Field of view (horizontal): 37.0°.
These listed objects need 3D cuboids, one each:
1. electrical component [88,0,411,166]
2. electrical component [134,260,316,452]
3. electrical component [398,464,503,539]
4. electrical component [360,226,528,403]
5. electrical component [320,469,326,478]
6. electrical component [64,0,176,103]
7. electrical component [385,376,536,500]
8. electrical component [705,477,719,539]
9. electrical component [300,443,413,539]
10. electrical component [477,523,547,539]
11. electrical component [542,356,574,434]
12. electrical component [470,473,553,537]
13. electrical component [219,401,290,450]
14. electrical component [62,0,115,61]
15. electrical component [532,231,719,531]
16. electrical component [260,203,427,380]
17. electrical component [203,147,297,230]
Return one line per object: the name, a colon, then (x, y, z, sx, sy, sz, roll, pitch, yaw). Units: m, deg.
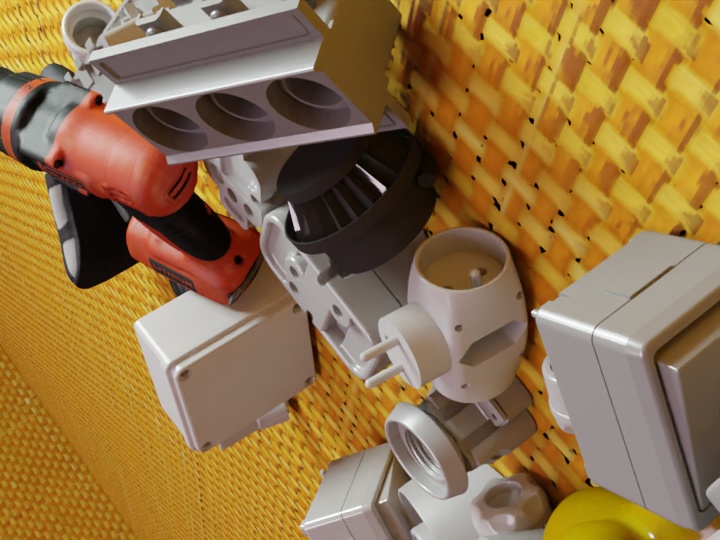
electrical component: (-0.046, -0.089, 0.468, 0.121, 0.063, 0.079, -3, 150, 38)
electrical component: (-0.092, 0.059, 0.761, 0.056, 0.109, 0.108, 45, 155, 33)
electrical component: (0.069, 0.162, 0.662, 0.099, 0.064, 0.099, 58, 170, 16)
electrical component: (0.035, 0.030, 0.501, 0.043, 0.079, 0.077, 48, 157, 42)
electrical component: (-0.011, 0.196, 0.862, 0.077, 0.044, 0.079, -5, 112, 64)
electrical component: (-0.137, -0.124, 0.667, 0.078, 0.063, 0.121, 60, 157, -8)
electrical component: (0.051, 0.084, 0.571, 0.058, 0.057, 0.078, 53, 157, 9)
electrical component: (0.140, 0.080, 0.325, 0.060, 0.108, 0.108, 54, 158, 22)
electrical component: (0.010, 0.163, 0.733, 0.061, 0.061, 0.096, 63, -158, -15)
electrical component: (0.097, 0.148, 0.550, 0.044, 0.065, 0.044, 165, 90, -73)
electrical component: (0.093, 0.039, 0.454, 0.035, 0.035, 0.061, 23, 137, 54)
electrical component: (0.090, 0.147, 0.595, 0.043, 0.043, 0.062, 16, 135, 58)
electrical component: (-0.091, 0.118, 0.894, 0.044, 0.065, 0.044, 161, 90, -80)
electrical component: (-0.187, -0.161, 0.753, 0.040, 0.040, 0.046, 56, 164, 2)
electrical component: (0.115, 0.044, 0.381, 0.061, 0.062, 0.096, 20, 138, 56)
electrical component: (0.000, 0.000, 0.559, 0.095, 0.059, 0.053, 51, 157, 13)
electrical component: (-0.045, -0.064, 0.569, 0.058, 0.057, 0.078, 46, 155, 23)
